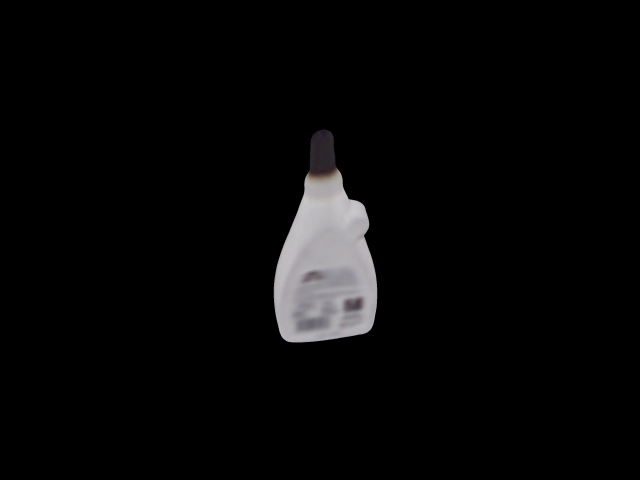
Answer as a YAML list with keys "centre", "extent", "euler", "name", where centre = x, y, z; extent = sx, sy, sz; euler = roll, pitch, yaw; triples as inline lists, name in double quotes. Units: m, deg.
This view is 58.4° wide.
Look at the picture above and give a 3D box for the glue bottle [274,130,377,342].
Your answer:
- centre: [0.004, 0.001, 0.400]
  extent: [0.078, 0.173, 0.037]
  euler: [-5, 40, -6]
  name: "glue bottle"
